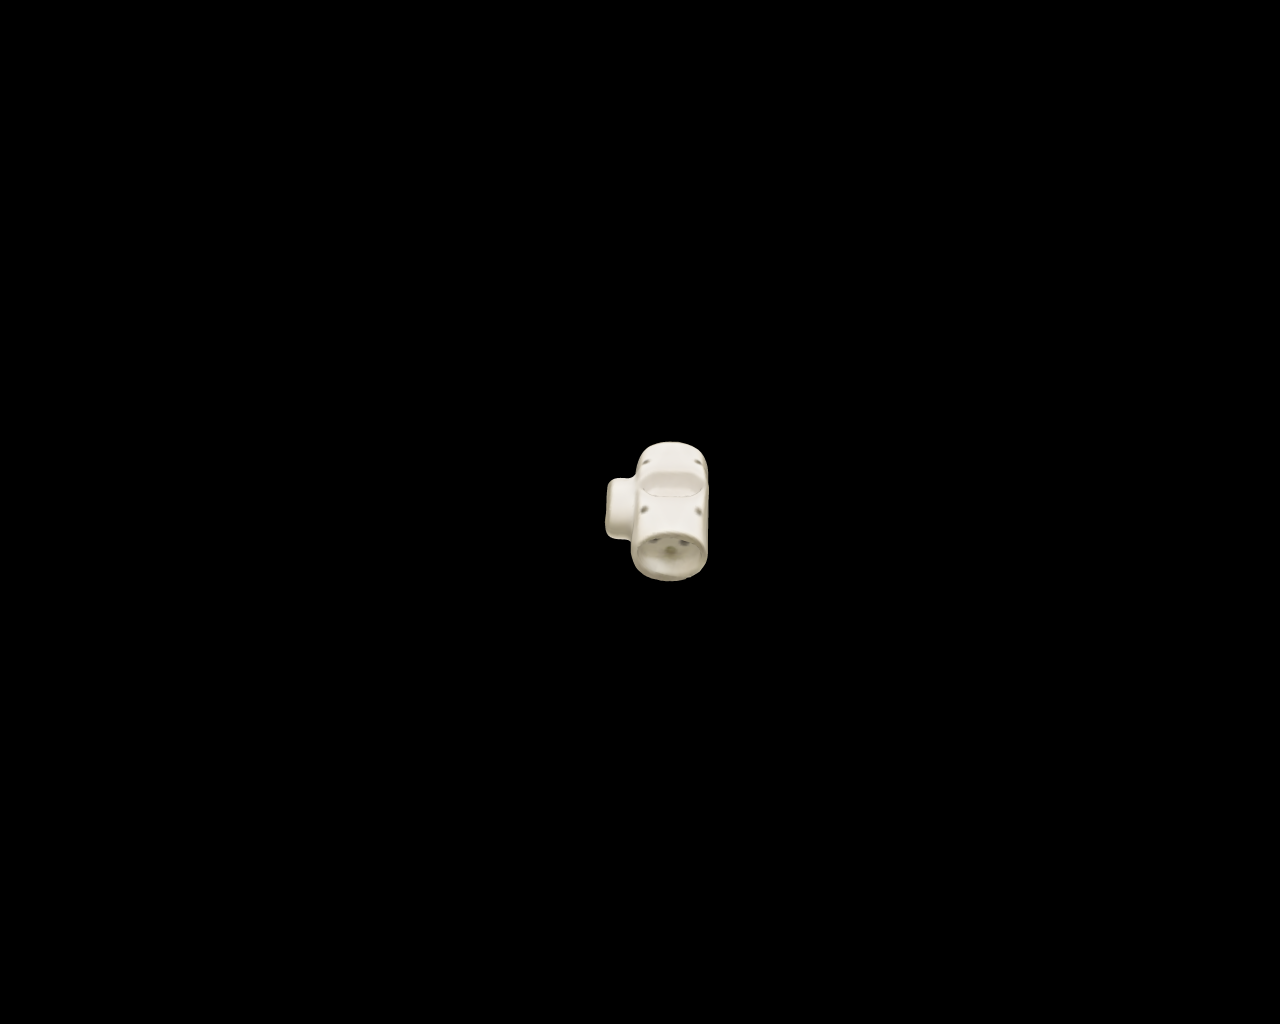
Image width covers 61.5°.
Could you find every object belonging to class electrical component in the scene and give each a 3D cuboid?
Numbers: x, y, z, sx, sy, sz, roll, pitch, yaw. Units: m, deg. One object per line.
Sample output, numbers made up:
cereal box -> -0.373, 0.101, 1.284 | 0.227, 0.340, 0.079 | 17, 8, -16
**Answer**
electrical component -> 0.001, -0.003, 0.650 | 0.079, 0.077, 0.043 | 2, -43, 2
